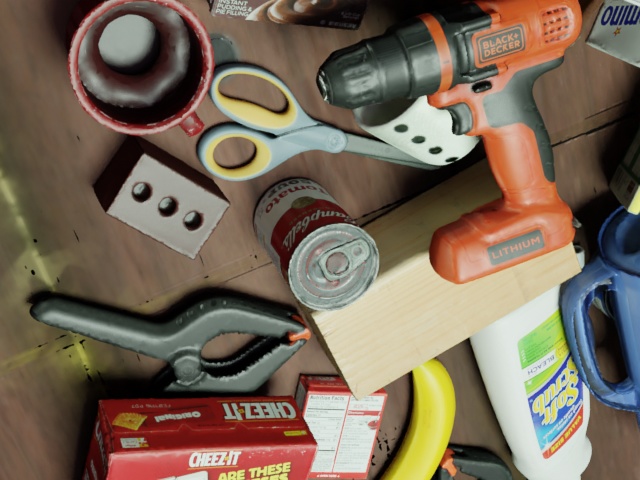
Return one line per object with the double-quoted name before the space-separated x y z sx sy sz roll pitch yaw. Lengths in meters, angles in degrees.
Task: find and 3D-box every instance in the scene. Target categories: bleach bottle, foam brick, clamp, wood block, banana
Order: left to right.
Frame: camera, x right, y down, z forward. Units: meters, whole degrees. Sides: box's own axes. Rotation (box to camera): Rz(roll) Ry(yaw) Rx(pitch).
"foam brick" -0.114 -0.032 0.771 0.078 0.051 0.053 30 100 -28
"clamp" -0.110 0.104 0.841 0.209 0.036 0.164 -9 118 -12
"banana" 0.078 0.180 0.944 0.069 0.037 0.198 11 108 -5
"wood block" 0.088 0.026 0.847 0.206 0.090 0.091 -29 118 -5
"clamp" 0.151 0.258 1.001 0.171 0.039 0.120 40 89 -24
"bleach bottle" 0.200 0.131 0.949 0.102 0.068 0.251 -35 125 -18

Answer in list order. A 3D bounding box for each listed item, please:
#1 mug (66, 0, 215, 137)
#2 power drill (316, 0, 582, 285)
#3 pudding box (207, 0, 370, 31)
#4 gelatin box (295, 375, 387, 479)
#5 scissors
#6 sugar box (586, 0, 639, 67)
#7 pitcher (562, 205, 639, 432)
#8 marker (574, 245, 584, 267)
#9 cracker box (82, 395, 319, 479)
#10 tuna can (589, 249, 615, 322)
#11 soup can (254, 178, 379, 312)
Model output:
"mug" -0.118 -0.118 0.715 0.093 0.081 0.117 -41 119 1
"power drill" 0.099 -0.067 0.727 0.184 0.057 0.187 -18 118 -10
"pudding box" -0.014 -0.192 0.724 0.113 0.039 0.090 0 143 -21
"gelatin box" 0.011 0.160 0.913 0.073 0.030 0.089 5 111 -20
"scissors" -0.007 -0.064 0.816 0.201 0.016 0.096 28 103 -27
"sugar box" 0.273 -0.215 0.805 0.048 0.093 0.176 17 106 -24
"pitcher" 0.304 0.090 0.895 0.144 0.149 0.243 -49 133 -41
"marker" 0.228 0.062 0.953 0.020 0.020 0.121 -16 117 -13
"cracker box" -0.110 0.225 0.854 0.164 0.072 0.214 2 121 -25
"tuna can" 0.282 0.034 0.951 0.086 0.034 0.086 -7 115 -16
"soup can" -0.005 0.001 0.795 0.068 0.102 0.068 -7 115 -16
